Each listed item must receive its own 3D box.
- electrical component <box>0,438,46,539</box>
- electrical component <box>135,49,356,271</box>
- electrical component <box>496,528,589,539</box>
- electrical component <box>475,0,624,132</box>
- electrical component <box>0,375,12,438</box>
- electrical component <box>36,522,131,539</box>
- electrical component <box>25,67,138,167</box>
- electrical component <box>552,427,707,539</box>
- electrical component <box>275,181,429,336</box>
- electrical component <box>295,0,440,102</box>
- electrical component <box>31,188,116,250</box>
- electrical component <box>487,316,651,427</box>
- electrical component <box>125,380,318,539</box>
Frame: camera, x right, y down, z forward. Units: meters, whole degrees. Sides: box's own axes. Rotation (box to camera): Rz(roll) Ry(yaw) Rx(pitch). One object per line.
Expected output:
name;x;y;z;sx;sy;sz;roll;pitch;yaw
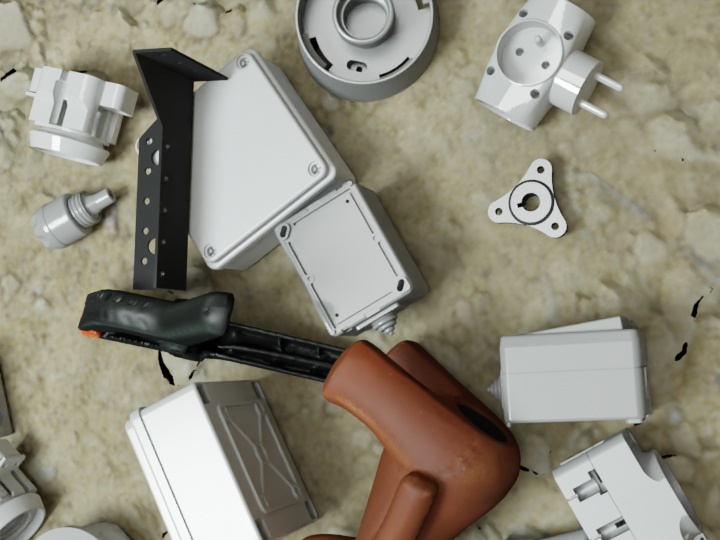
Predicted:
electrical component;-0.265;0.170;0.775;0.057;0.058;0.078;41;99;19
electrical component;-0.078;-0.072;0.728;0.109;0.056;0.108;-37;76;13
electrical component;0.111;0.181;0.657;0.065;0.044;0.044;-9;84;23
electrical component;0.124;-0.122;0.669;0.079;0.044;0.077;32;97;18
electrical component;-0.310;0.101;0.800;0.077;0.047;0.065;-17;81;19
electrical component;-0.192;0.217;0.751;0.080;0.051;0.080;-1;86;18
electrical component;-0.204;-0.109;0.773;0.078;0.058;0.057;14;88;19
electrical component;0.163;0.143;0.636;0.056;0.050;0.089;-32;78;14
electrical component;0.000;0.000;0.694;0.062;0.061;0.096;-31;79;12
electrical component;0.004;-0.164;0.715;0.099;0.064;0.099;0;90;5
electrical component;-0.205;-0.041;0.781;0.061;0.035;0.035;-27;78;13
electrical component;0.124;0.061;0.649;0.096;0.062;0.061;-5;85;18
electrical component;-0.086;0.129;0.691;0.056;0.109;0.108;-28;78;12
